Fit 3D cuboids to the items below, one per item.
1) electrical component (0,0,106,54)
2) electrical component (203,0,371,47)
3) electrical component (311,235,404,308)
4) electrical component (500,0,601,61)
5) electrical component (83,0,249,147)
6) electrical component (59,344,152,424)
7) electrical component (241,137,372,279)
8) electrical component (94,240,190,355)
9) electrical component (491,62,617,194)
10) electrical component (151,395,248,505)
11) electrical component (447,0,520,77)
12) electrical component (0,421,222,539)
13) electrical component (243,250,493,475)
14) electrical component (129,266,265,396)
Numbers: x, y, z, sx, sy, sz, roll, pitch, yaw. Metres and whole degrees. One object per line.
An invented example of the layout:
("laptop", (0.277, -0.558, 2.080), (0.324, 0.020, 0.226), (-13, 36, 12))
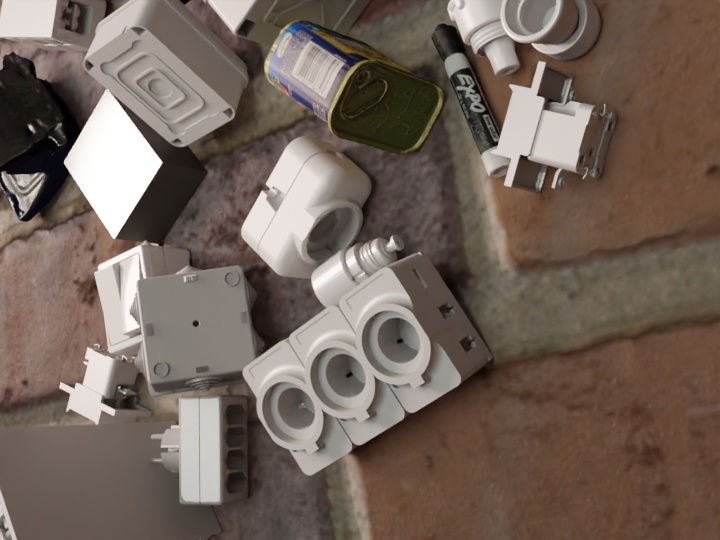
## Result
("electrical component", (-0.281, -0.287, 1.019), (0.089, 0.062, 0.150), (10, 92, 39))
("electrical component", (-0.042, -0.219, 0.792), (0.108, 0.109, 0.056), (-50, 61, 23))
("electrical component", (0.000, 0.000, 0.780), (0.078, 0.040, 0.040), (-36, 65, 30))
("electrical component", (0.123, -0.161, 0.688), (0.045, 0.055, 0.045), (-5, 82, 39))
("electrical component", (-0.155, -0.164, 0.869), (0.078, 0.113, 0.057), (-23, 40, 35))
("electrical component", (-0.221, 0.101, 0.945), (0.081, 0.042, 0.063), (17, 95, 38))
("electrical component", (-0.038, -0.043, 0.805), (0.059, 0.054, 0.095), (44, 112, 33))
("electrical component", (-0.182, 0.020, 0.910), (0.062, 0.061, 0.096), (-21, 73, 35))
("electrical component", (0.126, -0.087, 0.688), (0.064, 0.042, 0.081), (19, 99, 35))
("electrical component", (-0.133, 0.142, 0.855), (0.076, 0.047, 0.083), (-4, 83, 20))
("electrical component", (0.089, -0.162, 0.723), (0.048, 0.048, 0.062), (-25, 77, 34))
("electrical component", (-0.212, 0.181, 0.838), (0.060, 0.186, 0.105), (-43, 61, 28))
("electrical component", (0.001, 0.067, 0.743), (0.150, 0.062, 0.089), (-36, 83, 31))
("electrical component", (-0.127, 0.046, 0.842), (0.048, 0.100, 0.099), (113, 148, -74))
